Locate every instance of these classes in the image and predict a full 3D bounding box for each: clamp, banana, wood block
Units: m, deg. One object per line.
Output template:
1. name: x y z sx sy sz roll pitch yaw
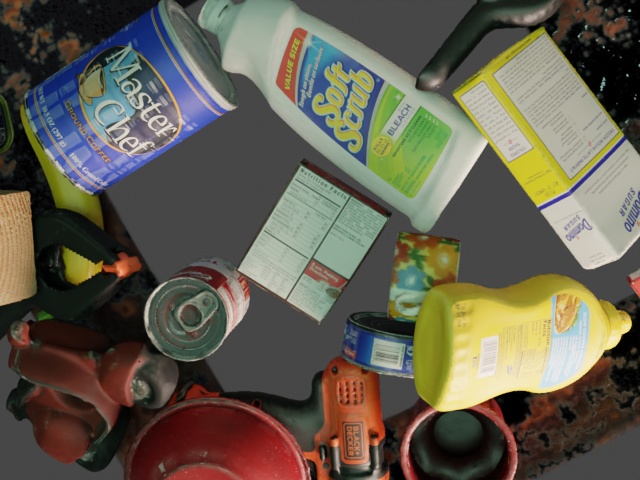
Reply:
1. clamp: -0.241 0.030 0.902 0.210 0.036 0.164 8 105 29
2. banana: -0.221 -0.022 0.921 0.069 0.037 0.198 0 99 7
3. clamp: 0.124 -0.202 0.840 0.171 0.039 0.120 -29 79 -5
4. wood block: -0.344 0.004 0.878 0.206 0.090 0.090 3 100 28

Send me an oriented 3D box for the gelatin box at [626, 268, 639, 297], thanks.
1. gelatin box: 0.309 0.036 0.868 0.089 0.030 0.073 -37 92 11

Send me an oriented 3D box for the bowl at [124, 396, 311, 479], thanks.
1. bowl: -0.089 0.213 0.876 0.162 0.055 0.162 2 105 6

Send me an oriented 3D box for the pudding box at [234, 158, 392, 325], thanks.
1. pudding box: -0.006 0.001 0.897 0.090 0.039 0.113 32 100 1

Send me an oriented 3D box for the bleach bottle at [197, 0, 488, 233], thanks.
1. bleach bottle: 0.008 -0.115 0.866 0.251 0.068 0.102 33 99 3

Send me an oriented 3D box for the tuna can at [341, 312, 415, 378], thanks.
1. tuna can: 0.061 0.085 0.878 0.086 0.086 0.034 9 98 5

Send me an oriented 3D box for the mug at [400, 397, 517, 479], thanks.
1. mug: 0.110 0.177 0.888 0.093 0.081 0.117 19 101 3

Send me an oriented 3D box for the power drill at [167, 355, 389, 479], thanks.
1. power drill: -0.034 0.191 0.923 0.187 0.057 0.184 -3 99 6

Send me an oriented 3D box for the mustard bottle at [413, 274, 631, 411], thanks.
1. mustard bottle: 0.168 0.075 0.846 0.191 0.058 0.096 -5 109 -26

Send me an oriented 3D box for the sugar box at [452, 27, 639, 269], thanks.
1. sugar box: 0.190 -0.072 0.835 0.176 0.093 0.048 54 145 -4

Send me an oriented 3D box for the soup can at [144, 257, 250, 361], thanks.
1. soup can: -0.099 0.054 0.884 0.068 0.102 0.068 1 99 7

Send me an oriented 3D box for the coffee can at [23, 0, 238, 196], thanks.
1. coffee can: -0.152 -0.115 0.864 0.140 0.102 0.103 -31 94 11

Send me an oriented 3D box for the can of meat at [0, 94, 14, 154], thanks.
1. can of meat: -0.324 -0.092 0.899 0.102 0.084 0.057 -8 98 9
